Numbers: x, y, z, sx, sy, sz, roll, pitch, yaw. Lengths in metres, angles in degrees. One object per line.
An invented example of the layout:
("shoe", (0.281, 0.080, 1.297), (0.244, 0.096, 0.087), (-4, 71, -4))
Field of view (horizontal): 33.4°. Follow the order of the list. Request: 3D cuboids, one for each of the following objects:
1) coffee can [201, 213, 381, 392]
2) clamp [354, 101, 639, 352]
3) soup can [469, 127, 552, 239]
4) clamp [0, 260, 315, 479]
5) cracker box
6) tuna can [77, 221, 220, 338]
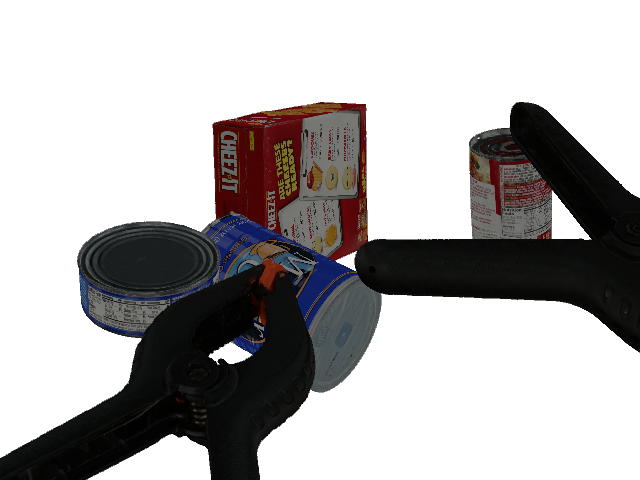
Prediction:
("coffee can", (-0.035, 0.050, 0.891), (0.140, 0.103, 0.102), (26, 13, 29))
("clamp", (0.132, 0.012, 0.486), (0.210, 0.036, 0.164), (31, 49, 31))
("soup can", (0.159, -0.035, 0.887), (0.068, 0.102, 0.068), (-5, 25, 2))
("clamp", (-0.044, 0.074, 0.442), (0.120, 0.039, 0.171), (25, 48, 19))
("cracker box", (-0.027, -0.054, 1.119), (0.072, 0.164, 0.213), (7, 15, 30))
("tuna can", (-0.104, 0.023, 0.651), (0.086, 0.034, 0.086), (3, 29, -2))
